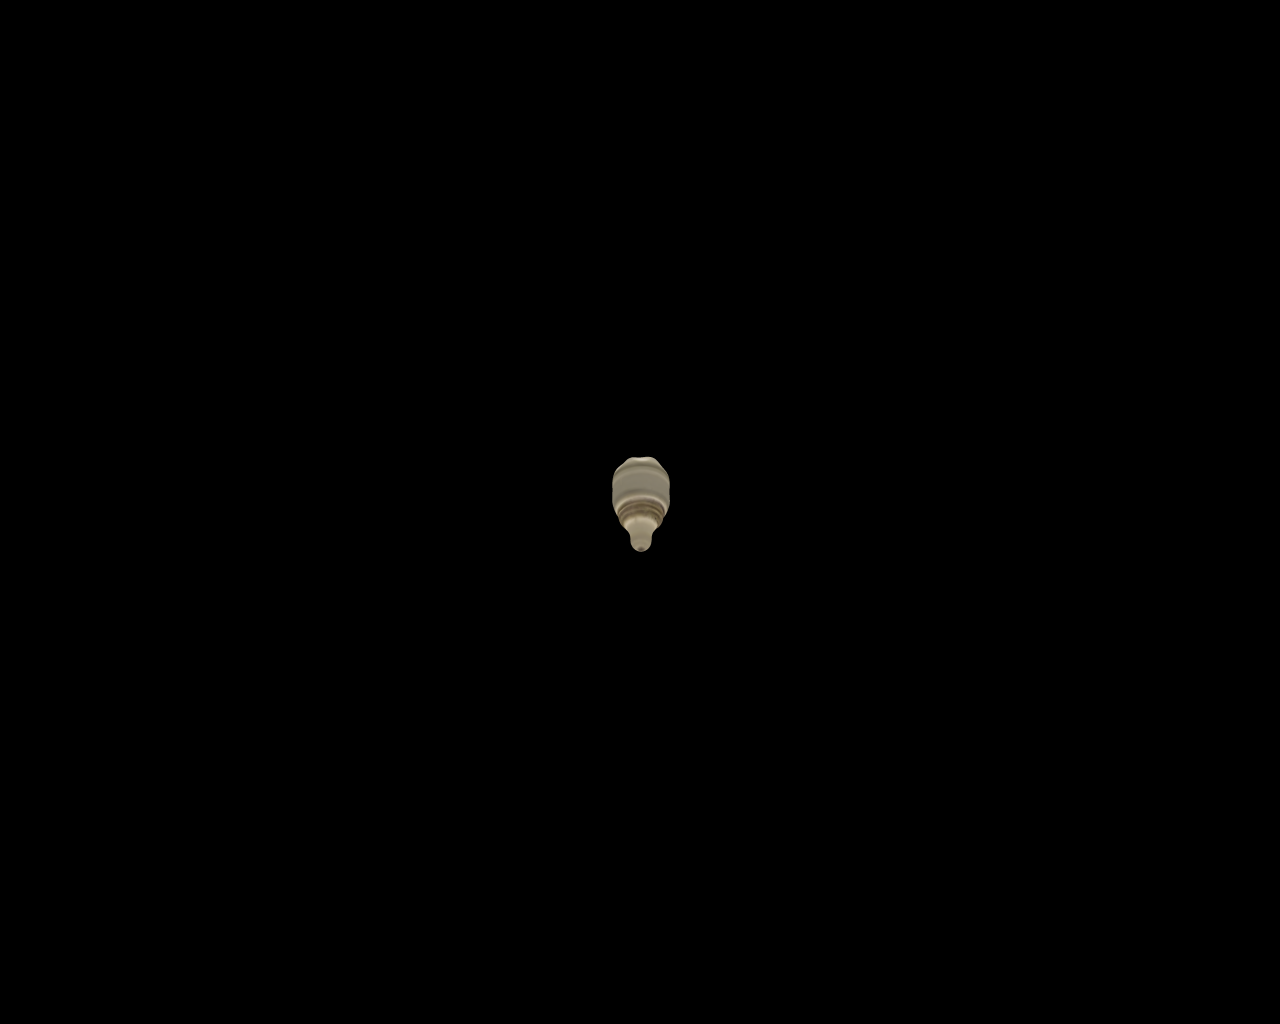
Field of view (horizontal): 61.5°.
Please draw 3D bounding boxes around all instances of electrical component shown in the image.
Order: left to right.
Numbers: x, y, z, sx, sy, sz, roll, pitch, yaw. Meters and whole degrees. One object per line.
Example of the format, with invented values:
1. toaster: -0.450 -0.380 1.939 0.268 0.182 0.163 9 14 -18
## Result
1. electrical component: 0.001 -0.003 0.650 0.035 0.061 0.035 0 -35 0
